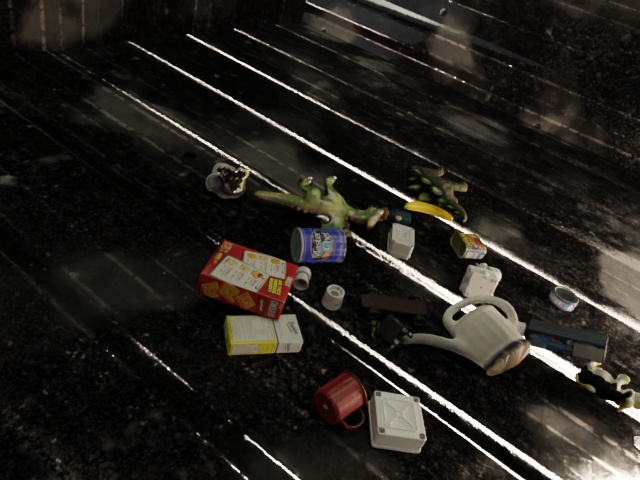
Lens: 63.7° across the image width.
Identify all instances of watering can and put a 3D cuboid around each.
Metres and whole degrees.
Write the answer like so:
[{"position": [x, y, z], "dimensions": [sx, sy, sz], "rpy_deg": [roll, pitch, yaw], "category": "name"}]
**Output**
[{"position": [0.404, 0.264, 1.364], "dimensions": [0.350, 0.101, 0.228], "rpy_deg": [-21, 49, -24], "category": "watering can"}]

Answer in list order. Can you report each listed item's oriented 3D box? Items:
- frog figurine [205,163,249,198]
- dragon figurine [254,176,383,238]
[{"position": [-0.318, -0.197, 1.713], "dimensions": [0.139, 0.121, 0.159], "rpy_deg": [-22, 14, -31], "category": "frog figurine"}, {"position": [0.005, -0.085, 1.680], "dimensions": [0.411, 0.119, 0.248], "rpy_deg": [-6, 48, -16], "category": "dragon figurine"}]
